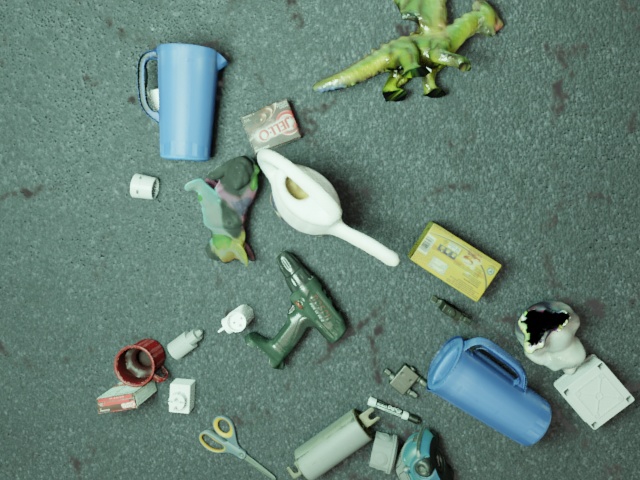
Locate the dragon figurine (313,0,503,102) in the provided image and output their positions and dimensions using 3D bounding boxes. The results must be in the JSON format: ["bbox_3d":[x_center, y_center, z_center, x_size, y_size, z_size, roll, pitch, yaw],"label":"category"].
[{"bbox_3d":[0.188,-0.433,1.098,0.410,0.121,0.246,-1,75,3],"label":"dragon figurine"}]

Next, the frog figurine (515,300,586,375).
[{"bbox_3d":[0.497,0.206,1.091,0.157,0.124,0.138,35,87,-34],"label":"frog figurine"}]

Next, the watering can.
[{"bbox_3d":[0.003,-0.053,1.053,0.348,0.222,0.105,42,79,2],"label":"watering can"}]
